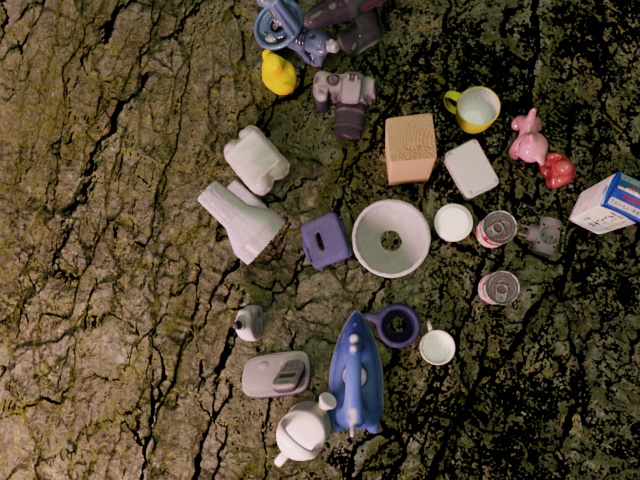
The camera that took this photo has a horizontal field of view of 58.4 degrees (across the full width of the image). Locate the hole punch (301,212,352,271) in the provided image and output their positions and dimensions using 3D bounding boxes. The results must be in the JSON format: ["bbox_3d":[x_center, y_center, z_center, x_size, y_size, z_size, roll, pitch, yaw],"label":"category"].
[{"bbox_3d":[0.011,0.004,1.244,0.101,0.091,0.108,-20,82,4],"label":"hole punch"}]

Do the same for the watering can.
[{"bbox_3d":[-0.034,0.383,1.155,0.101,0.194,0.173,16,86,8],"label":"watering can"}]

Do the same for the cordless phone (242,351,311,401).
[{"bbox_3d":[-0.096,0.285,1.177,0.147,0.185,0.094,-11,82,5],"label":"cordless phone"}]

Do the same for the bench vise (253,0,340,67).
[{"bbox_3d":[-0.058,-0.474,1.239,0.207,0.220,0.121,5,84,7],"label":"bench vise"}]

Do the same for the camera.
[{"bbox_3d":[0.052,-0.299,1.268,0.143,0.101,0.137,6,84,7],"label":"camera"}]

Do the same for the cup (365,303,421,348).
[{"bbox_3d":[0.152,0.176,1.208,0.117,0.095,0.092,15,85,8],"label":"cup"}]

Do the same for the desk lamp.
[{"bbox_3d":[-0.166,-0.045,1.206,0.203,0.213,0.118,41,89,9],"label":"desk lamp"}]

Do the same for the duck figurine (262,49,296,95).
[{"bbox_3d":[-0.098,-0.387,1.301,0.077,0.086,0.104,-29,81,2],"label":"duck figurine"}]

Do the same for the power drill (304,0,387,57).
[{"bbox_3d":[0.076,-0.482,1.231,0.229,0.208,0.075,-33,81,2],"label":"power drill"}]

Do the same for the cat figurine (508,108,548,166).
[{"bbox_3d":[0.445,-0.215,1.209,0.067,0.118,0.128,5,84,7],"label":"cat figurine"}]

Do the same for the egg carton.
[{"bbox_3d":[-0.144,-0.179,1.291,0.107,0.069,0.150,-42,81,0],"label":"egg carton"}]

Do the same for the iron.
[{"bbox_3d":[0.071,0.274,1.182,0.118,0.141,0.258,-1,84,6],"label":"iron"}]

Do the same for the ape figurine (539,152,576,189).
[{"bbox_3d":[0.506,-0.148,1.208,0.076,0.092,0.078,21,86,8],"label":"ape figurine"}]

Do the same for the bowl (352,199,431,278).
[{"bbox_3d":[0.153,0.000,1.238,0.167,0.075,0.167,-1,84,6],"label":"bowl"}]

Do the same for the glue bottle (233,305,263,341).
[{"bbox_3d":[-0.156,0.175,1.201,0.037,0.173,0.078,4,84,7],"label":"glue bottle"}]
